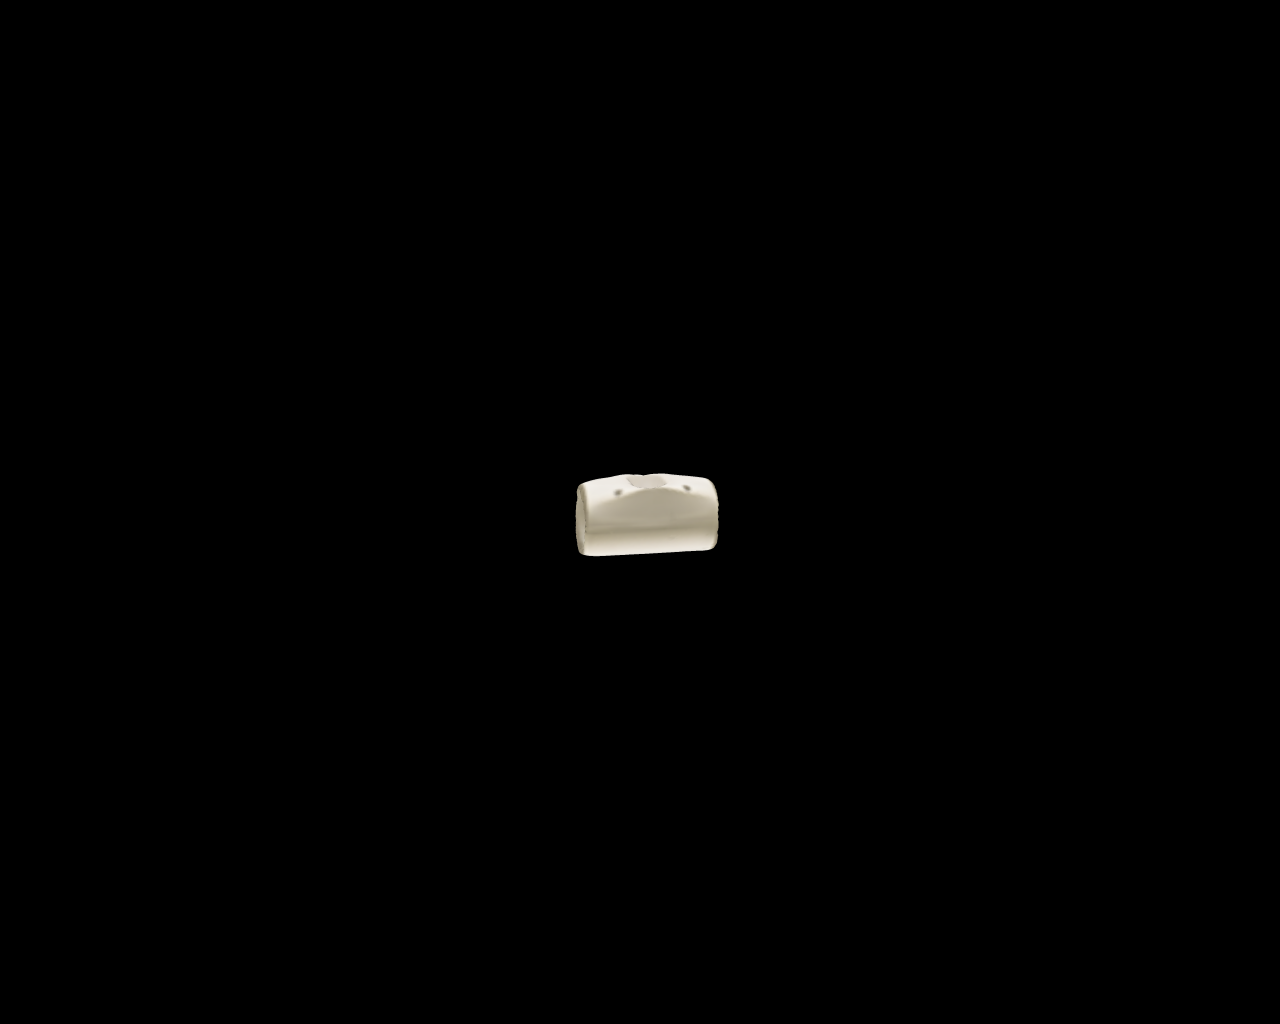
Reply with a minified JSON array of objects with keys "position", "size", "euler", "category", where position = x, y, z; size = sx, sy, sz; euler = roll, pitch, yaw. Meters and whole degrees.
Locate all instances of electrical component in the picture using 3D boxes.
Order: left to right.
[{"position":[0.001,-0.003,0.650],"size":[0.077,0.043,0.079],"euler":[-3,16,-9],"category":"electrical component"}]
